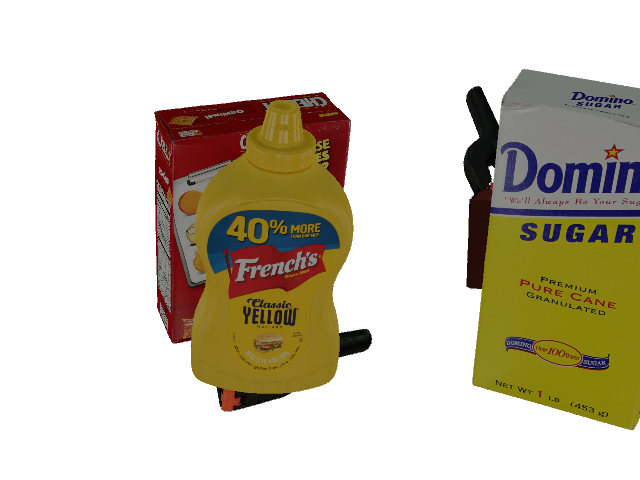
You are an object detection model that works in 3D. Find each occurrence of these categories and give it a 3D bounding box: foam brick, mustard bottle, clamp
[{"bbox_3d":[0.153,-0.001,0.894,0.053,0.078,0.051,3,15,17],"label":"foam brick"},{"bbox_3d":[-0.029,0.004,0.657,0.096,0.192,0.058,3,31,-5],"label":"mustard bottle"},{"bbox_3d":[0.194,-0.104,1.168,0.120,0.039,0.171,21,49,18],"label":"clamp"},{"bbox_3d":[-0.042,0.123,1.145,0.165,0.036,0.209,13,26,12],"label":"clamp"}]

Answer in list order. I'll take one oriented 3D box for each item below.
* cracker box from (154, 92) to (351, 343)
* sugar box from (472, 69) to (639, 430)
[{"bbox_3d":[-0.067,-0.021,0.979,0.164,0.214,0.072,-10,35,-21],"label":"cracker box"},{"bbox_3d":[0.132,0.008,0.544,0.093,0.176,0.048,13,37,21],"label":"sugar box"}]
